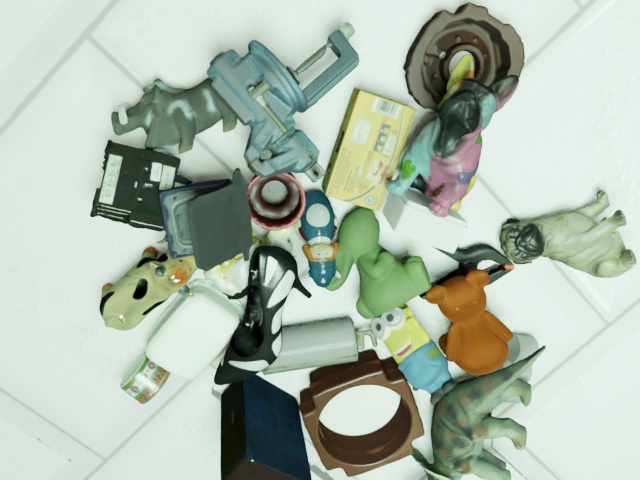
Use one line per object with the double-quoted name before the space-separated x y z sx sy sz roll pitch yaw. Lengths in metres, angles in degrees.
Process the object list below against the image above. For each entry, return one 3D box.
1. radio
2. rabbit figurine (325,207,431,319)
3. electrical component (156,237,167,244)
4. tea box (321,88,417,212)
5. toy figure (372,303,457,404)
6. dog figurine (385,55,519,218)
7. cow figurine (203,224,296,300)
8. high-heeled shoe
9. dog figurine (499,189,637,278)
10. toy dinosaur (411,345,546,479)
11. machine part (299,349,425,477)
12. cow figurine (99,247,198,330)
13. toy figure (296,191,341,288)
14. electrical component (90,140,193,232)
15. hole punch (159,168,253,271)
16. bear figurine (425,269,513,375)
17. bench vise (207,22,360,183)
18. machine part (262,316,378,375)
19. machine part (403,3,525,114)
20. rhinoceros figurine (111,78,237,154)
"radio" -0.094 0.329 0.903 0.131 0.230 0.073 35 103 -20
"rabbit figurine" 0.081 0.033 0.897 0.159 0.121 0.170 -29 89 9
"electrical component" -0.246 -0.044 0.858 0.078 0.045 0.102 -33 108 7
"tea box" 0.074 -0.141 0.845 0.098 0.068 0.169 17 107 -11
"toy figure" 0.158 0.187 0.919 0.082 0.089 0.180 -38 73 0
"dog figurine" 0.200 -0.150 0.784 0.109 0.191 0.219 33 116 17
"cow figurine" -0.099 0.035 0.887 0.167 0.068 0.098 -30 115 8
"high-heeled shoe" -0.117 0.123 0.842 0.248 0.086 0.145 -48 130 2
"dog figurine" 0.421 0.020 0.929 0.191 0.121 0.172 -21 107 16
"toy dinosaur" 0.267 0.343 0.982 0.192 0.131 0.404 12 105 11
"machine part" 0.076 0.316 0.989 0.201 0.087 0.200 -22 110 0
"cow figurine" -0.267 0.070 0.849 0.195 0.127 0.085 -38 118 9
"toy figure" -0.003 -0.002 0.851 0.064 0.154 0.057 -16 155 19
"electrical component" -0.261 -0.074 0.798 0.134 0.058 0.115 15 83 -23
"hole punch" -0.164 -0.027 0.779 0.092 0.116 0.142 9 113 38
"bear figurine" 0.247 0.131 0.920 0.120 0.132 0.195 -27 108 4
"bench vise" -0.029 -0.204 0.755 0.240 0.129 0.223 -42 89 -5
"machine part" -0.021 0.185 0.940 0.243 0.079 0.079 -9 109 -2
"machine part" 0.216 -0.266 0.824 0.179 0.056 0.179 -1 110 -4
"rhinoceros figurine" -0.212 -0.187 0.799 0.190 0.073 0.112 -18 110 0
